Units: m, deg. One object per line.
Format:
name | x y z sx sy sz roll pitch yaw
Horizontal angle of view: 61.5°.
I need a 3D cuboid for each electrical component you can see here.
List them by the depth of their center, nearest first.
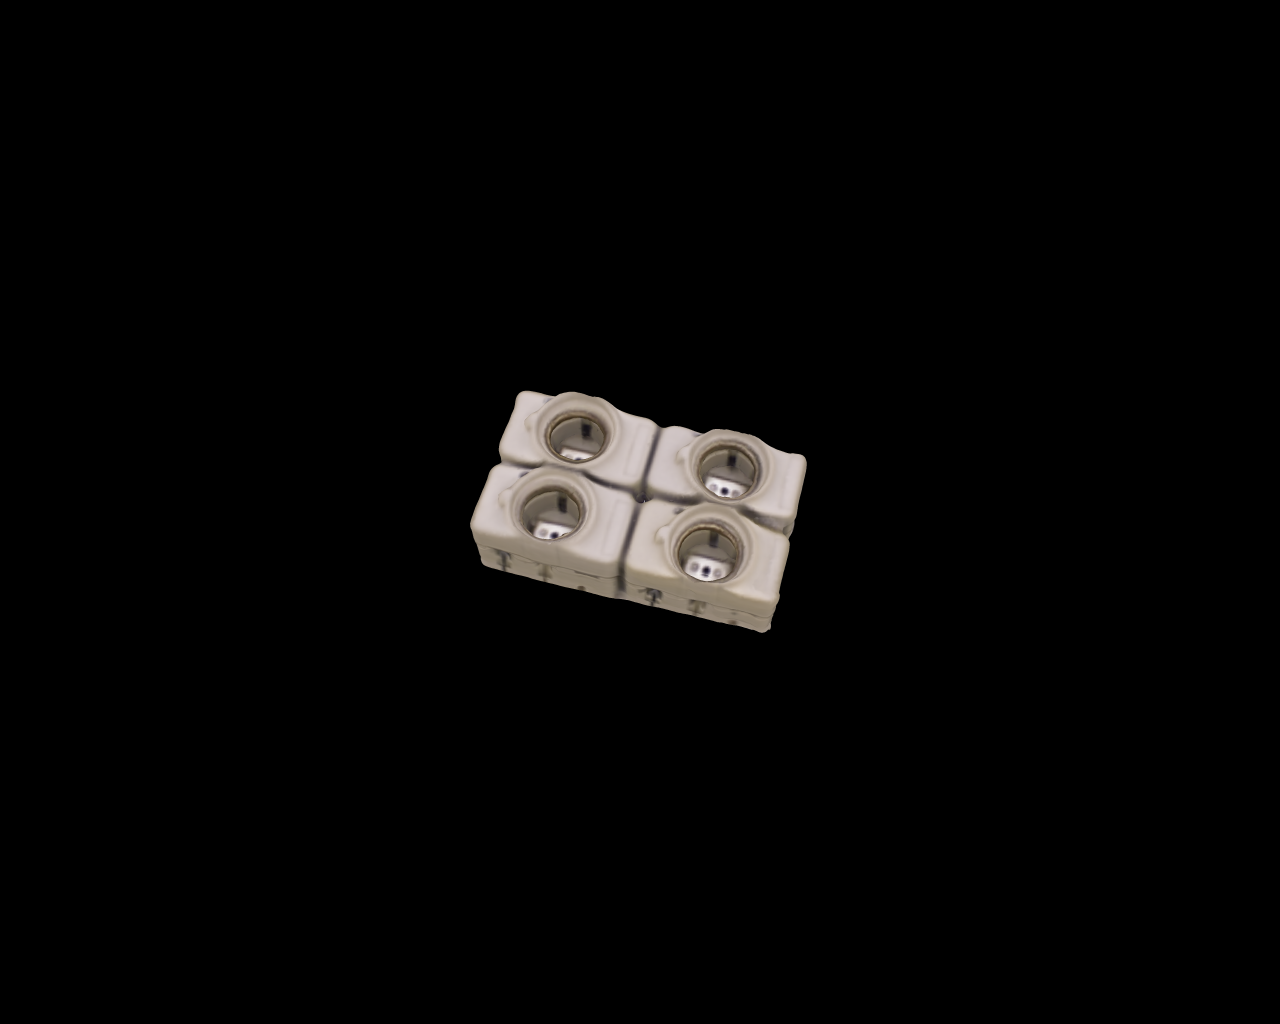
electrical component | 0.001 -0.003 0.650 0.186 0.105 0.060 14 -26 7
